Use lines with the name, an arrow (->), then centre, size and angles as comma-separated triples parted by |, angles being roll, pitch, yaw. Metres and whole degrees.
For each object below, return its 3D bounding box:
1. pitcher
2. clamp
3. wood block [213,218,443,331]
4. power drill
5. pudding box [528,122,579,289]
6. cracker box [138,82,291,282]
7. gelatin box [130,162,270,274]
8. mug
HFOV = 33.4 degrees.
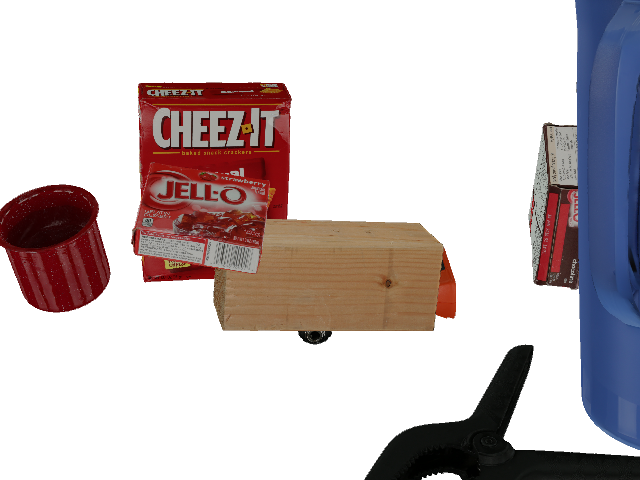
pitcher -> 0.184, -0.014, 0.530 | 0.149, 0.243, 0.145 | -4, 19, -4
clamp -> 0.107, 0.137, 0.693 | 0.209, 0.036, 0.165 | -14, 31, -19
wood block -> 0.004, 0.033, 1.039 | 0.206, 0.091, 0.090 | 2, 15, -12
power drill -> 0.059, 0.058, 1.233 | 0.187, 0.057, 0.184 | -2, 28, 0
pudding box -> 0.189, -0.030, 0.837 | 0.039, 0.090, 0.113 | 5, 32, 5
cracker box -> -0.118, -0.063, 1.186 | 0.164, 0.214, 0.072 | -2, 24, -11
gelatin box -> -0.083, -0.017, 0.752 | 0.089, 0.030, 0.073 | 9, 42, -5
mug -> -0.238, 0.002, 0.963 | 0.093, 0.081, 0.117 | -11, 41, -5
